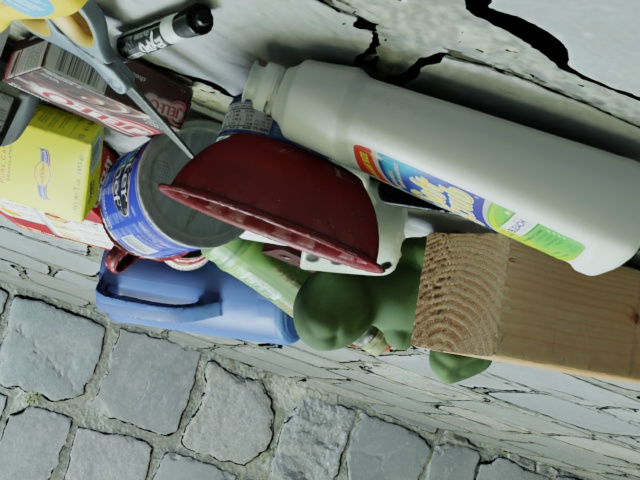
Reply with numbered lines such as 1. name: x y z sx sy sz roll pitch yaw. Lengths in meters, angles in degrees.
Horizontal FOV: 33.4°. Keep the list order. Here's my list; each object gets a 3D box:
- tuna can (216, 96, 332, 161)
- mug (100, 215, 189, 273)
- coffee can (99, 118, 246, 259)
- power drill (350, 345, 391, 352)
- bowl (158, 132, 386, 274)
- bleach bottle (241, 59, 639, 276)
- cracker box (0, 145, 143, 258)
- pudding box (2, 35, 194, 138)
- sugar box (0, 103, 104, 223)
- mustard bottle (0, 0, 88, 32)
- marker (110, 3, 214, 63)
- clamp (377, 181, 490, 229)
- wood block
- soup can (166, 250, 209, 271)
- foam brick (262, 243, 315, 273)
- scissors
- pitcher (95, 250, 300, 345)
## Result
1. tuna can: -0.030 -0.073 0.781 0.086 0.033 0.086 17 168 4
2. mug: -0.169 -0.014 1.058 0.093 0.117 0.081 36 176 10
3. coffee can: -0.119 -0.039 0.893 0.102 0.103 0.140 22 167 -21
4. power drill: 0.017 0.088 1.383 0.187 0.057 0.185 31 165 -39
5. bowl: -0.023 -0.030 0.715 0.162 0.055 0.162 21 176 1
6. bleach bottle: 0.074 -0.053 0.662 0.251 0.068 0.102 20 172 1
7. cracker box: -0.275 -0.054 1.122 0.164 0.072 0.213 14 166 11
8. pudding box: -0.162 -0.112 0.778 0.113 0.039 0.090 26 166 -32
9. sugar box: -0.286 -0.085 0.958 0.176 0.048 0.093 15 127 0
10. mustard bottle: -0.167 -0.154 0.552 0.192 0.058 0.096 4 149 48
11. marker: -0.100 -0.128 0.667 0.020 0.020 0.121 25 166 -32
12. clamp: 0.119 -0.027 0.769 0.171 0.039 0.120 17 180 -7
13. wood block: 0.181 0.057 0.842 0.205 0.091 0.090 14 173 -37
14. soup can: -0.145 -0.005 1.165 0.068 0.068 0.102 18 169 -5
15. foam brick: -0.007 0.001 1.035 0.078 0.051 0.053 22 167 -21
16. scissors: -0.151 -0.118 0.709 0.096 0.016 0.201 20 158 27
17. pitcher: -0.136 0.057 1.267 0.243 0.149 0.145 9 155 22
